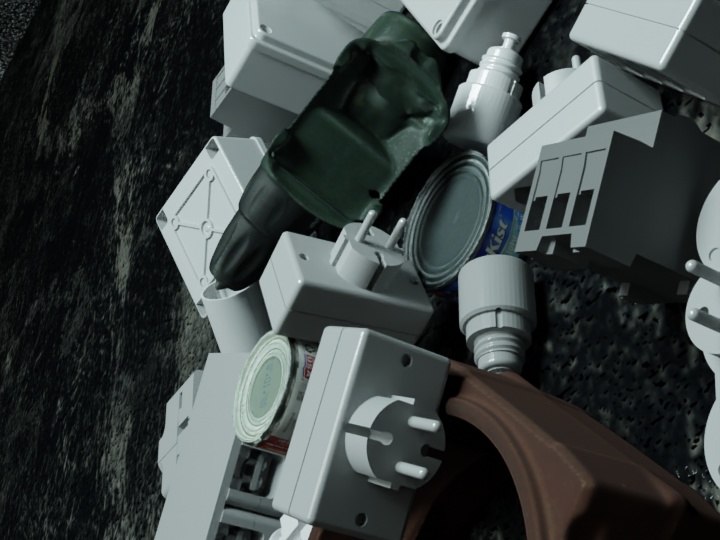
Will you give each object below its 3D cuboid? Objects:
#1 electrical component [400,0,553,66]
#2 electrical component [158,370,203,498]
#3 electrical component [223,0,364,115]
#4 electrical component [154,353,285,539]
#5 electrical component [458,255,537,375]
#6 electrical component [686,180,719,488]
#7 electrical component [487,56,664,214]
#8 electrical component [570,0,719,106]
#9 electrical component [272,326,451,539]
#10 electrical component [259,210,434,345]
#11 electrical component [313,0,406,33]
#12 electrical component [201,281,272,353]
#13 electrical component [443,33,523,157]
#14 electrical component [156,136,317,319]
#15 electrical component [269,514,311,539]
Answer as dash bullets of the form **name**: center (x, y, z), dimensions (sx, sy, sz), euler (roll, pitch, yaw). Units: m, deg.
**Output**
- **electrical component**: center (0.082, -0.196, 0.685), dimensions (0.108, 0.056, 0.108), euler (-57, 29, 21)
- **electrical component**: center (-0.120, 0.133, 0.827), dimensions (0.055, 0.050, 0.089), euler (-47, 34, 36)
- **electrical component**: center (-0.050, -0.178, 0.860), dimensions (0.056, 0.109, 0.108), euler (-52, 31, 35)
- **electrical component**: center (-0.081, 0.137, 0.739), dimensions (0.089, 0.062, 0.150), euler (-8, 64, 60)
- **electrical component**: center (0.072, 0.028, 0.559), dimensions (0.040, 0.040, 0.078), euler (-39, 39, 45)
- **electrical component**: center (0.146, 0.018, 0.392), dimensions (0.052, 0.074, 0.138), euler (-31, 45, 51)
- **electrical component**: center (0.110, -0.078, 0.559), dimensions (0.083, 0.047, 0.075), euler (-40, 38, 43)
- **electrical component**: center (0.154, -0.128, 0.512), dimensions (0.075, 0.047, 0.083), euler (-63, 27, 11)
- **electrical component**: center (0.010, 0.070, 0.447), dimensions (0.076, 0.047, 0.083), euler (-2, 69, 61)
- **electrical component**: center (0.000, 0.000, 0.586), dimensions (0.075, 0.083, 0.047), euler (-61, 30, 29)
- **electrical component**: center (-0.010, -0.233, 0.838), dimensions (0.061, 0.096, 0.061), euler (-52, 31, 32)
- **electrical component**: center (-0.087, 0.048, 0.814), dimensions (0.043, 0.043, 0.081), euler (36, 146, 62)
- **electrical component**: center (0.078, -0.103, 0.643), dimensions (0.040, 0.040, 0.078), euler (14, 83, 63)
- **electrical component**: center (-0.101, -0.034, 0.864), dimensions (0.108, 0.056, 0.108), euler (-48, 60, 35)
- **electrical component**: center (-0.019, 0.158, 0.615), dimensions (0.057, 0.058, 0.078), euler (-53, 30, 24)
